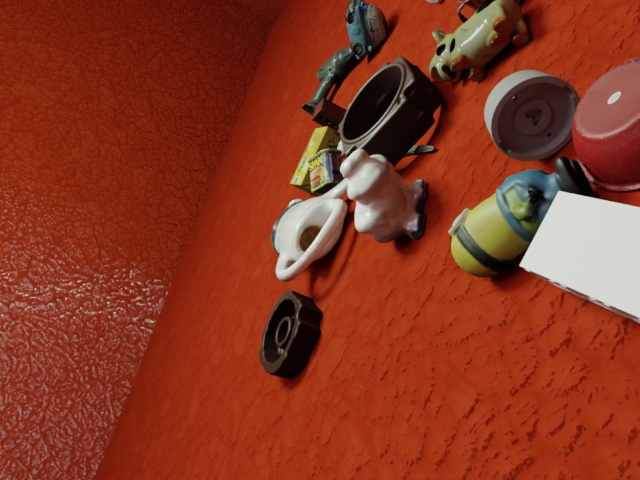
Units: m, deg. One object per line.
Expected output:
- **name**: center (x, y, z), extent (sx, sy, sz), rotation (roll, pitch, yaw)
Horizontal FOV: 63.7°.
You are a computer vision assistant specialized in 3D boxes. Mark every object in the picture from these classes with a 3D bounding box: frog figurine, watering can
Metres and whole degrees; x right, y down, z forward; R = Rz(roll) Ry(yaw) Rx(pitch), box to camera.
- **frog figurine**: center (0.091, -0.074, 0.863), extent (0.122, 0.158, 0.139), rotation (-12, 56, 66)
- **watering can**: center (0.003, -0.057, 1.139), extent (0.351, 0.103, 0.224), rotation (-55, 20, -13)
